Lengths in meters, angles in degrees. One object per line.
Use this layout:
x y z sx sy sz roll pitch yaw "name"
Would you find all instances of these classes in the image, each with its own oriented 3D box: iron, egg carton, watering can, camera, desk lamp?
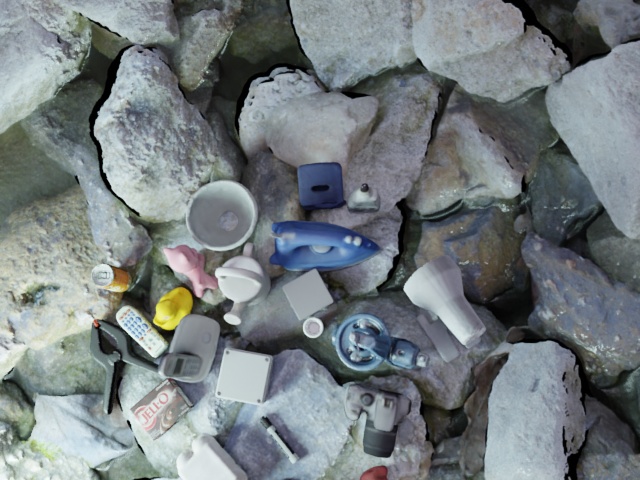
0.012 0.005 1.280 0.258 0.141 0.119 1 79 3 "iron"
-0.233 0.499 1.230 0.150 0.069 0.107 44 84 9 "egg carton"
-0.168 0.093 1.243 0.101 0.194 0.173 -12 79 0 "watering can"
0.116 0.388 1.222 0.143 0.101 0.137 10 80 4 "camera"
0.269 0.146 1.205 0.118 0.213 0.203 -32 79 -4 "desk lamp"

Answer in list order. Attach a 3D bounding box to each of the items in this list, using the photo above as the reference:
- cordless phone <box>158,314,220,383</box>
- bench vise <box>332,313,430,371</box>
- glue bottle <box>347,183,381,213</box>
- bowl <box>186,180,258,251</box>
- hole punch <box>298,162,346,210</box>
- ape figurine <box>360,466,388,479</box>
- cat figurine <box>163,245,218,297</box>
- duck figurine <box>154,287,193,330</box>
-0.286 0.231 1.225 0.094 0.185 0.148 11 80 5 "cordless phone"
0.127 0.211 1.195 0.207 0.220 0.121 -2 79 2 "bench vise"
0.099 -0.097 1.280 0.078 0.173 0.037 0 79 3 "glue bottle"
-0.222 -0.051 1.334 0.167 0.075 0.167 0 79 2 "bowl"
0.005 -0.124 1.330 0.108 0.091 0.101 -5 79 2 "hole punch"
0.122 0.515 1.202 0.076 0.092 0.078 20 81 6 "ape figurine"
-0.293 0.062 1.293 0.067 0.118 0.127 -35 80 -4 "cat figurine"
-0.337 0.153 1.293 0.077 0.086 0.104 32 82 8 "duck figurine"
